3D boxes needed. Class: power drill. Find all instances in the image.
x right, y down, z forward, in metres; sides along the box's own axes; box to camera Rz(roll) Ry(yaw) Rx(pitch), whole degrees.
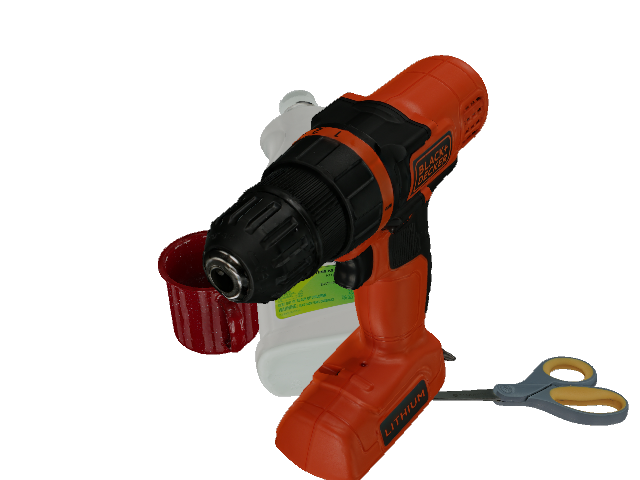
[{"bbox_3d":[0.015,0.025,0.500,0.057,0.188,0.184,25,43,27],"label":"power drill"}]

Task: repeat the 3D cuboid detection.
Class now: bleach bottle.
[{"bbox_3d":[-0.009,-0.013,0.782,0.102,0.251,0.068,-11,-38,0],"label":"bleach bottle"}]

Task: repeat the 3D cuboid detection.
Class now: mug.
[{"bbox_3d":[-0.092,0.055,0.962,0.093,0.081,0.117,-17,37,-19],"label":"mug"}]

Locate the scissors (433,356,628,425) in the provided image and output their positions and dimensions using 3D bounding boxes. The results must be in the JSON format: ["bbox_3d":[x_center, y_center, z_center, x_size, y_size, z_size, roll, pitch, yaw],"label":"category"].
[{"bbox_3d":[0.167,0.125,0.935,0.201,0.016,0.096,8,27,0],"label":"scissors"}]
